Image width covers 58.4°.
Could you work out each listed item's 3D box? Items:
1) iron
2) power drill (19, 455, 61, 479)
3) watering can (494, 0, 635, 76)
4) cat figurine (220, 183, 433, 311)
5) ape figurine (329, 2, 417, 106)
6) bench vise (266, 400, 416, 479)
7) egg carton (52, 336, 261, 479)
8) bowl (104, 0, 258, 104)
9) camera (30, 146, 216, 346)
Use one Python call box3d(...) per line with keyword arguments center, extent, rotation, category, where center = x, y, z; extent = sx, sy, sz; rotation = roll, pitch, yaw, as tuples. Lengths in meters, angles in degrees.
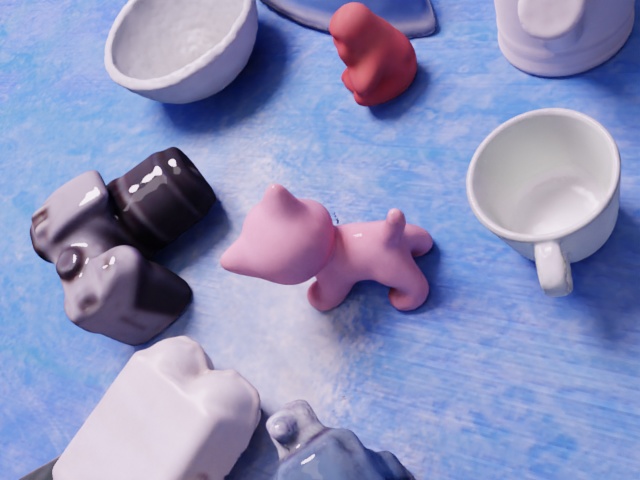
box3d(center=(-0.002, -0.287, 0.528), extent=(0.119, 0.142, 0.257), rotation=(-47, 56, -4), category="iron")
box3d(center=(-0.240, 0.164, 0.358), extent=(0.229, 0.209, 0.075), rotation=(-31, 56, 6), category="power drill")
box3d(center=(0.163, -0.205, 0.381), extent=(0.100, 0.195, 0.172), rotation=(-18, 59, 15), category="watering can")
box3d(center=(0.004, 0.001, 0.390), extent=(0.127, 0.118, 0.067), rotation=(-7, 62, 21), category="cat figurine")
box3d(center=(0.037, -0.158, 0.474), extent=(0.076, 0.092, 0.078), rotation=(-1, 64, 24), category="ape figurine")
box3d(center=(0.013, 0.165, 0.239), extent=(0.206, 0.220, 0.121), rotation=(33, 81, 33), category="bench vise")
box3d(center=(-0.111, 0.147, 0.394), extent=(0.107, 0.070, 0.150), rotation=(26, 77, 32), category="egg carton")
box3d(center=(-0.127, -0.197, 0.577), extent=(0.167, 0.075, 0.167), rotation=(-10, 61, 19), category="bowl")
box3d(center=(-0.156, -0.011, 0.477), extent=(0.137, 0.101, 0.143), rotation=(-37, 56, 3), category="camera")
